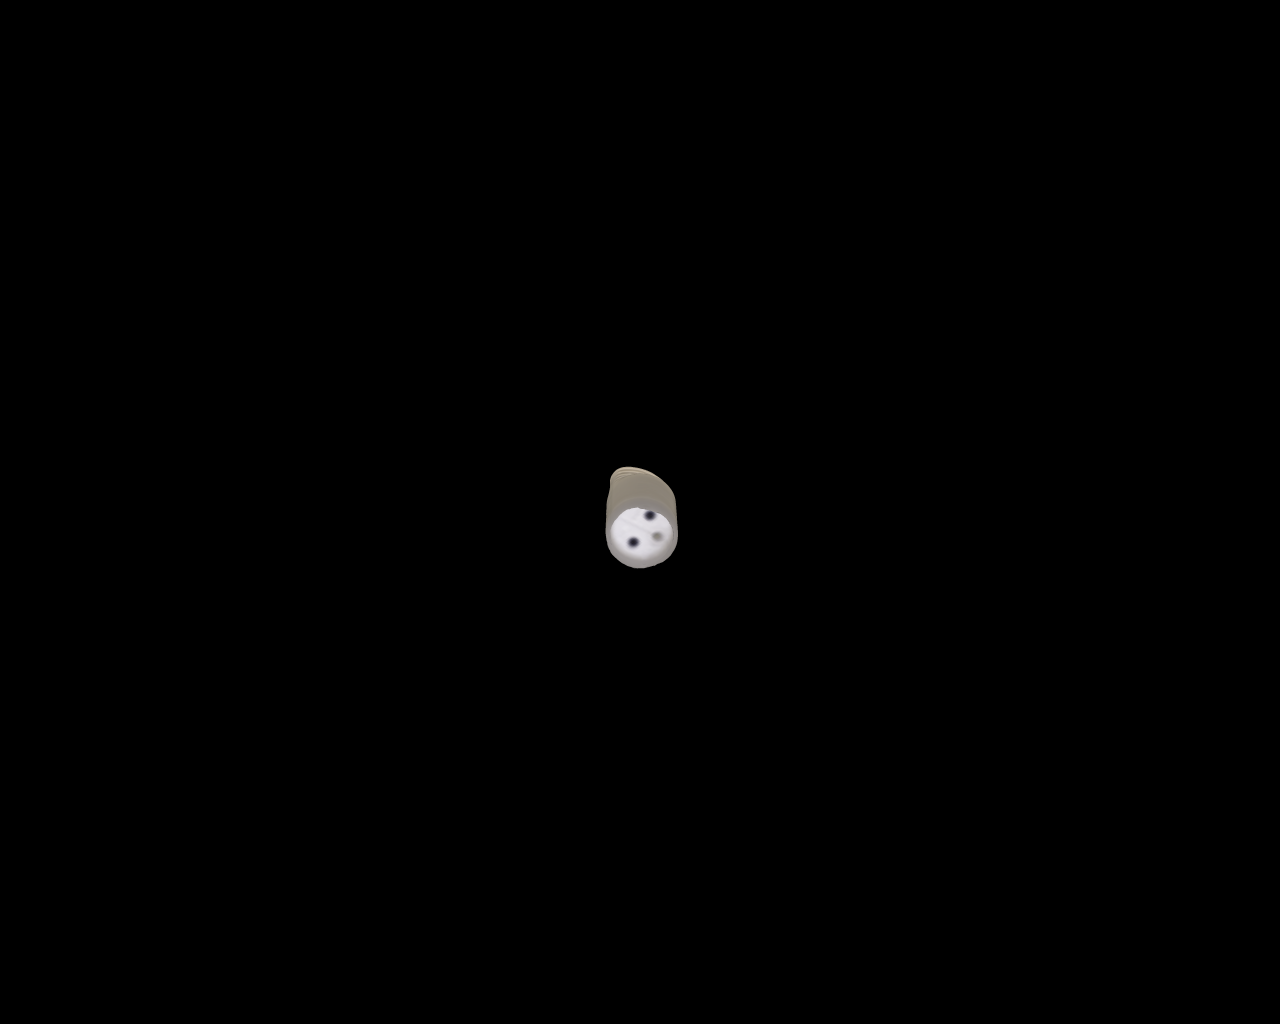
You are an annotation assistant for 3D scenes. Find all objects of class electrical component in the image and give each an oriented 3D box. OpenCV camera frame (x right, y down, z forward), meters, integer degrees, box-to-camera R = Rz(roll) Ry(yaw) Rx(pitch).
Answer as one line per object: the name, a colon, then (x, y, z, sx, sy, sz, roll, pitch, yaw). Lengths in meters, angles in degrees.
electrical component: (0.001, -0.003, 0.650, 0.043, 0.043, 0.081, 0, 27, 0)
